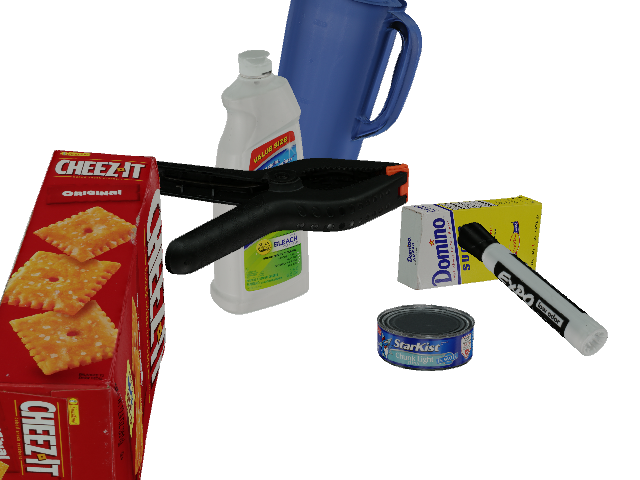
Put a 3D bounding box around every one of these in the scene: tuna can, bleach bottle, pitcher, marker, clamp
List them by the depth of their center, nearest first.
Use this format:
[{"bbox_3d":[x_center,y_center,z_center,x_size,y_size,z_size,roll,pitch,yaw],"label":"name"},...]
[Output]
[{"bbox_3d":[0.119,0.024,0.621,0.020,0.020,0.121,0,31,-35],"label":"marker"},{"bbox_3d":[-0.037,-0.035,0.803,0.209,0.036,0.165,-11,29,-21],"label":"clamp"},{"bbox_3d":[0.092,0.085,0.942,0.086,0.034,0.086,0,14,0],"label":"tuna can"},{"bbox_3d":[-0.064,-0.058,1.039,0.102,0.251,0.068,-16,29,-26],"label":"bleach bottle"},{"bbox_3d":[0.017,-0.177,1.241,0.145,0.243,0.149,9,23,-12],"label":"pitcher"}]

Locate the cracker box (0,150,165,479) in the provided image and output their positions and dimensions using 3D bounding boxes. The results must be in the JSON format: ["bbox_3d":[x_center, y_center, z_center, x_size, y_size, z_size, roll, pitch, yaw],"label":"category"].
[{"bbox_3d":[-0.131,0.071,0.603,0.072,0.164,0.213,3,34,-3],"label":"cracker box"}]

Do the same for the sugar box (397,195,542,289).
[{"bbox_3d":[0.176,0.002,1.249,0.175,0.093,0.048,-7,18,-31],"label":"sugar box"}]
